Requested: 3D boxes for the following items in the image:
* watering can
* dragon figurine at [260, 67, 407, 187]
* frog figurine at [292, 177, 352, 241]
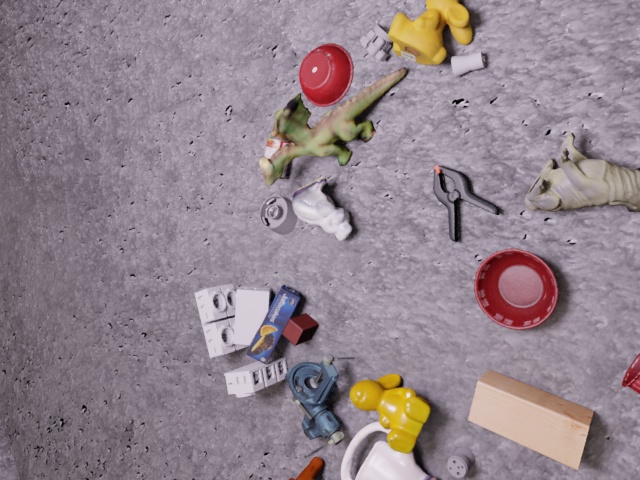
[{"bbox_3d":[0.136,0.596,1.191,0.226,0.104,0.345,27,102,30],"label":"watering can"},{"bbox_3d":[0.003,-0.273,1.197,0.404,0.243,0.124,-47,63,27],"label":"dragon figurine"},{"bbox_3d":[0.004,-0.064,1.272,0.160,0.124,0.136,67,155,3],"label":"frog figurine"}]
